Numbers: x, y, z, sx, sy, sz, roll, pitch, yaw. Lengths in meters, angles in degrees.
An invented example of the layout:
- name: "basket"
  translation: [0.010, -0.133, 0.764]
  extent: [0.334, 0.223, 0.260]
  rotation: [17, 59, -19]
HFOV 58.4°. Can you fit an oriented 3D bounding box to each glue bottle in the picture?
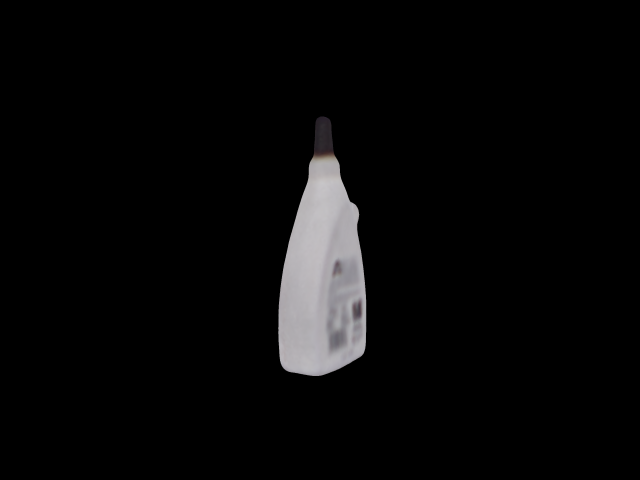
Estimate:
- name: "glue bottle"
  translation: [0.004, 0.001, 0.400]
  extent: [0.037, 0.173, 0.078]
  rotation: [2, 4, 31]
